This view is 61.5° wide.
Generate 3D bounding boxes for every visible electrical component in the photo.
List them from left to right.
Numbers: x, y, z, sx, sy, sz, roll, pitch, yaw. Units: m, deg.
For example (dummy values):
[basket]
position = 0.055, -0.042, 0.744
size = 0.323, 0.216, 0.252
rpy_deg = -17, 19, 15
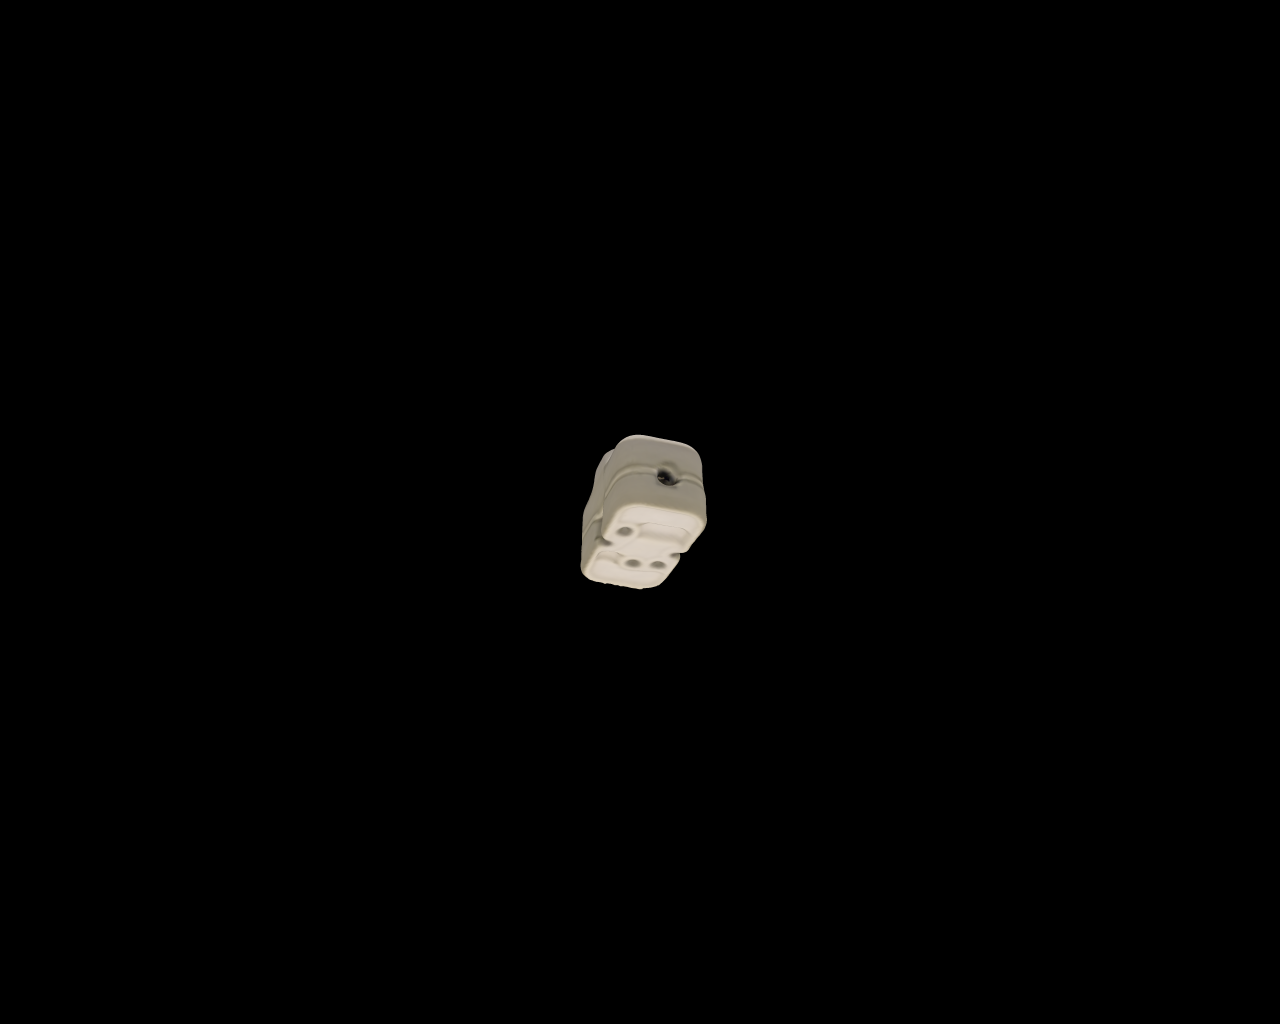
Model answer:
[electrical component]
position = 0.001, -0.003, 0.650
size = 0.054, 0.059, 0.095
rpy_deg = 10, -34, -15
